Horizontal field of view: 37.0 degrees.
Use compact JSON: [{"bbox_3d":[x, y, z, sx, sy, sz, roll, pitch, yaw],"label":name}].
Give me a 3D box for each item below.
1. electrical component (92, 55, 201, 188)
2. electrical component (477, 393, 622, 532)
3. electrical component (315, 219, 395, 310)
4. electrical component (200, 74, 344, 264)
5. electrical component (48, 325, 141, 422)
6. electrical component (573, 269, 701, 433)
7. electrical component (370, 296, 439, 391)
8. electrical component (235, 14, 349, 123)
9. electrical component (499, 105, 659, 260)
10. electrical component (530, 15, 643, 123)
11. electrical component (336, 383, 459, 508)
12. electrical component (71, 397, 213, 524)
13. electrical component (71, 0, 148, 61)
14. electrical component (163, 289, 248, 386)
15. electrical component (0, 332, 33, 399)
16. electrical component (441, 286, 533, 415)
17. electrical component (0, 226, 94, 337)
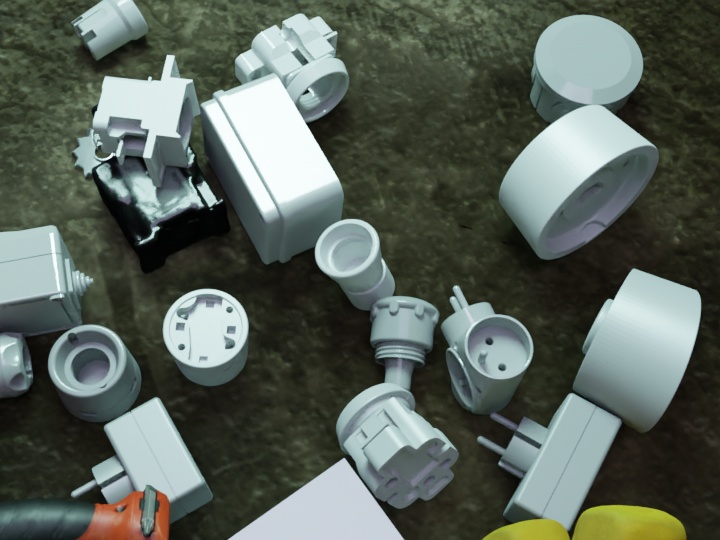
[{"bbox_3d":[-0.147,-0.103,0.737,0.064,0.042,0.081,7,66,2],"label":"electrical component"},{"bbox_3d":[0.114,0.119,0.696,0.076,0.047,0.083,28,68,10],"label":"electrical component"},{"bbox_3d":[0.000,0.000,0.735,0.044,0.065,0.044,-8,60,14],"label":"electrical component"},{"bbox_3d":[-0.064,-0.070,0.758,0.057,0.078,0.113,-24,69,-15],"label":"electrical component"},{"bbox_3d":[-0.175,0.067,0.708,0.055,0.047,0.055,1,66,-2],"label":"electrical component"},{"bbox_3d":[0.183,0.051,0.703,0.064,0.099,0.099,27,67,16],"label":"electrical component"},{"bbox_3d":[0.028,0.051,0.726,0.048,0.048,0.062,6,72,0],"label":"electrical component"},{"bbox_3d":[-0.045,-0.148,0.805,0.078,0.058,0.057,-31,69,-20],"label":"electrical component"},{"bbox_3d":[0.147,-0.066,0.751,0.108,0.108,0.060,-32,65,-15],"label":"electrical component"},{"bbox_3d":[0.170,-0.148,0.817,0.080,0.051,0.080,1,66,-2],"label":"electrical component"},{"bbox_3d":[0.021,0.110,0.686,0.058,0.078,0.057,-44,53,4],"label":"electrical component"},{"bbox_3d":[-0.144,0.132,0.681,0.077,0.047,0.065,-29,70,-12],"label":"electrical component"},{"bbox_3d":[-0.193,-0.188,0.827,0.046,0.040,0.040,-36,72,-10],"label":"electrical component"},{"bbox_3d":[-0.101,0.047,0.720,0.055,0.047,0.055,1,66,-2],"label":"electrical component"},{"bbox_3d":[-0.250,0.066,0.708,0.062,0.043,0.043,-10,67,-5],"label":"electrical component"},{"bbox_3d":[0.078,0.048,0.711,0.044,0.077,0.079,-21,68,-11],"label":"electrical component"},{"bbox_3d":[-0.229,0.008,0.725,0.096,0.061,0.061,-11,67,-7],"label":"electrical component"}]
